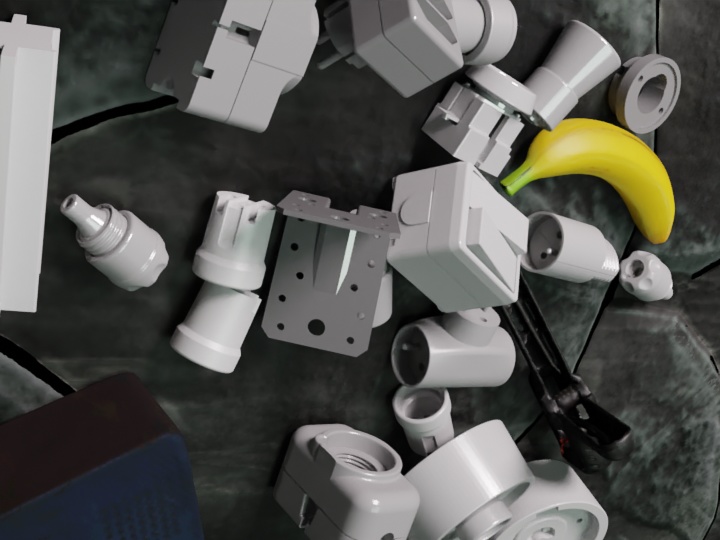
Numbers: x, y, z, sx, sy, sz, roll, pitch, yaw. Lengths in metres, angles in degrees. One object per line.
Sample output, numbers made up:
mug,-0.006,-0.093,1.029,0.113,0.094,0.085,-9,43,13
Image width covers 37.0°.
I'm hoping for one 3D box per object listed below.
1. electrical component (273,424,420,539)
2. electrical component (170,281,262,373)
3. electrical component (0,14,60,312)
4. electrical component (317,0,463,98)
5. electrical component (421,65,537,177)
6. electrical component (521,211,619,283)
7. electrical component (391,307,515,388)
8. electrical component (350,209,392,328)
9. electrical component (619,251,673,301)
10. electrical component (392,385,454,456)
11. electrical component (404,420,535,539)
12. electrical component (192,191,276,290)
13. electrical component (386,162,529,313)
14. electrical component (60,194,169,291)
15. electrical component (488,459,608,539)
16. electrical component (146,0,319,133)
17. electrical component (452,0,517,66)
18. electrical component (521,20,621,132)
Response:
electrical component,-0.008,0.143,0.702,0.054,0.095,0.059,4,112,-40
electrical component,-0.082,0.030,0.617,0.040,0.040,0.046,23,95,-44
electrical component,-0.172,-0.047,0.480,0.063,0.078,0.121,5,113,-16
electrical component,0.006,-0.132,0.572,0.076,0.083,0.047,-26,142,27
electrical component,0.076,-0.095,0.664,0.066,0.048,0.055,18,110,-43
electrical component,0.154,-0.013,0.774,0.081,0.043,0.043,12,107,-42
electrical component,0.071,0.044,0.735,0.077,0.043,0.079,4,121,-35
electrical component,0.000,0.000,0.662,0.040,0.040,0.078,-19,125,-29
electrical component,0.232,0.009,0.855,0.061,0.035,0.035,28,96,-46
electrical component,0.047,0.105,0.763,0.040,0.040,0.046,-35,137,-17
electrical component,0.077,0.165,0.777,0.108,0.060,0.108,-30,158,-14
electrical component,-0.069,-0.017,0.600,0.040,0.040,0.046,6,106,-40
electrical component,0.066,-0.016,0.673,0.096,0.061,0.061,40,50,-46
electrical component,-0.129,-0.017,0.555,0.035,0.035,0.061,-48,132,-5
electrical component,0.138,0.199,0.869,0.108,0.060,0.108,-12,133,-13
electrical component,-0.059,-0.120,0.537,0.056,0.050,0.089,11,108,-41
electrical component,0.057,-0.142,0.620,0.055,0.045,0.045,-3,117,-38
electrical component,0.130,-0.122,0.693,0.065,0.044,0.044,-48,135,2
